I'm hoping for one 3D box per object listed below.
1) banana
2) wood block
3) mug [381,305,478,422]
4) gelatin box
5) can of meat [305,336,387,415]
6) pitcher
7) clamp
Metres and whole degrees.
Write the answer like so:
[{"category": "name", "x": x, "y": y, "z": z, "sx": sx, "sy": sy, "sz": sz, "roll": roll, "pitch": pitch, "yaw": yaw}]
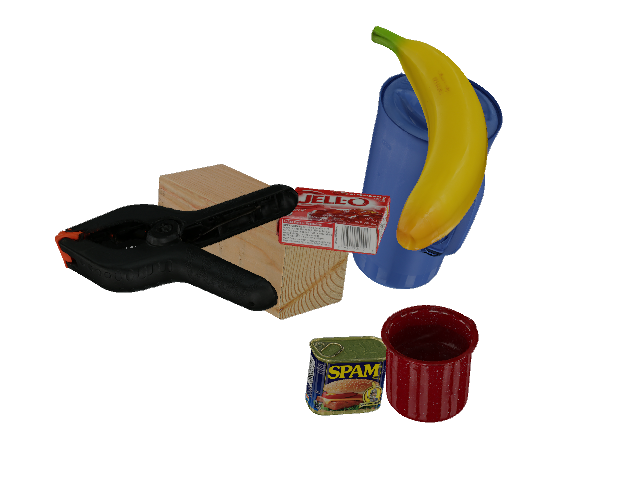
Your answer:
[{"category": "banana", "x": 0.073, "y": -0.066, "z": 0.681, "sx": 0.069, "sy": 0.198, "sz": 0.037, "roll": -1, "pitch": -43, "yaw": -3}, {"category": "wood block", "x": -0.075, "y": -0.004, "z": 1.118, "sx": 0.090, "sy": 0.090, "sz": 0.206, "roll": -14, "pitch": 29, "yaw": -42}, {"category": "mug", "x": 0.113, "y": 0.118, "z": 1.050, "sx": 0.093, "sy": 0.081, "sz": 0.117, "roll": 25, "pitch": 41, "yaw": 35}, {"category": "gelatin box", "x": 0.012, "y": -0.019, "z": 0.937, "sx": 0.089, "sy": 0.030, "sz": 0.073, "roll": 7, "pitch": 24, "yaw": 10}, {"category": "can of meat", "x": 0.033, "y": 0.173, "z": 1.362, "sx": 0.102, "sy": 0.084, "sz": 0.057, "roll": 0, "pitch": 24, "yaw": -17}, {"category": "pitcher", "x": 0.112, "y": -0.054, "z": 1.194, "sx": 0.145, "sy": 0.243, "sz": 0.149, "roll": 23, "pitch": 44, "yaw": 11}, {"category": "clamp", "x": -0.096, "y": -0.002, "z": 0.750, "sx": 0.171, "sy": 0.039, "sz": 0.120, "roll": 6, "pitch": 35, "yaw": 15}]
